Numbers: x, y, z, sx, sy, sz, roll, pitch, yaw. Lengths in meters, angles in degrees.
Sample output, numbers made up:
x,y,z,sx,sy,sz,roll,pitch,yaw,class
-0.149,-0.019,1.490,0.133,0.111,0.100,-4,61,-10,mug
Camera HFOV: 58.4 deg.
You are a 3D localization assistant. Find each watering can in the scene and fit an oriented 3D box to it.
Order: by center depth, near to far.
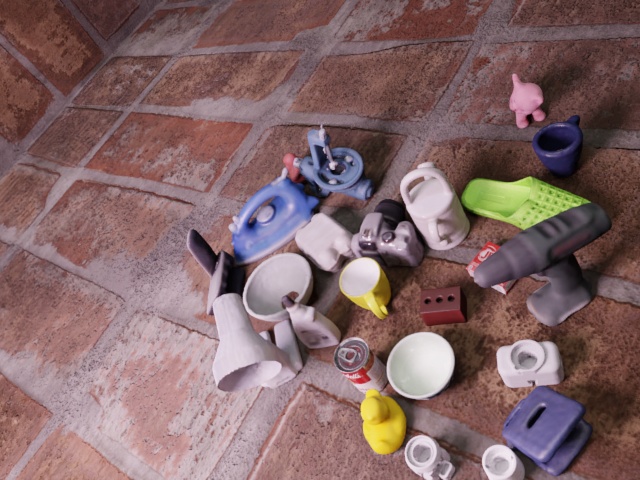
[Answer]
x,y,z,sx,sy,sz,roll,pitch,yaw,class
0.219,-0.079,1.136,0.101,0.195,0.172,-31,44,7,watering can

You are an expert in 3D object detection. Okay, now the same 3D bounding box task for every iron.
x,y,z,sx,sy,sz,roll,pitch,yaw,class
-0.135,-0.056,1.380,0.258,0.142,0.118,-41,44,-4,iron

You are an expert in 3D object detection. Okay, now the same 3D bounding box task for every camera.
x,y,z,sx,sy,sz,roll,pitch,yaw,class
0.145,-0.023,1.205,0.142,0.101,0.137,1,55,33,camera

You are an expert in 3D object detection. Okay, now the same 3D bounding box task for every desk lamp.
x,y,z,sx,sy,sz,roll,pitch,yaw,class
-0.128,0.208,1.102,0.118,0.214,0.203,-29,44,9,desk lamp

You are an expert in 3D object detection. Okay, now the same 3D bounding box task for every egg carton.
x,y,z,sx,sy,sz,roll,pitch,yaw,class
0.012,0.005,1.289,0.107,0.070,0.149,-43,44,-7,egg carton

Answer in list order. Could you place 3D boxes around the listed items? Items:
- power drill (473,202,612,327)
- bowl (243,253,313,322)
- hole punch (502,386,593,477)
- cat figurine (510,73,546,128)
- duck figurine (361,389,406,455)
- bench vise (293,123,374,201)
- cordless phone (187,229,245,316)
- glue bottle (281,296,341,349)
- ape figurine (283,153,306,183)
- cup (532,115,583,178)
x,y,z,sx,sy,sz,roll,pitch,yaw,class
0.367,0.049,0.925,0.229,0.209,0.075,-37,44,1,power drill
-0.079,0.114,1.251,0.167,0.075,0.167,-17,47,20,bowl
0.329,0.275,0.845,0.109,0.091,0.100,-48,45,-11,hole punch
0.445,-0.313,1.245,0.067,0.118,0.127,-21,46,17,cat figurine
0.099,0.303,0.971,0.077,0.086,0.104,-19,46,18,duck figurine
0.003,-0.175,1.335,0.206,0.220,0.121,-3,53,31,bench vise
-0.260,0.073,1.319,0.094,0.186,0.147,-20,46,17,cordless phone
-0.027,0.155,1.111,0.078,0.174,0.037,-12,49,24,glue bottle
-0.063,-0.191,1.484,0.076,0.092,0.078,-3,53,30,ape figurine
0.479,-0.179,1.128,0.091,0.095,0.118,27,72,43,cup
